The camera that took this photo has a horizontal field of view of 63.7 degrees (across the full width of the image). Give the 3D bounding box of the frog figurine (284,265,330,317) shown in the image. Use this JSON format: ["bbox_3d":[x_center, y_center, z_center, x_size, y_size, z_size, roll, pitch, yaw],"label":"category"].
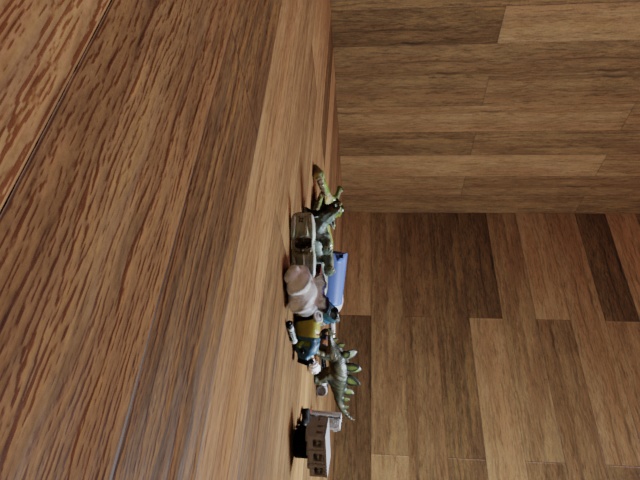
[{"bbox_3d":[-0.058,0.136,1.429,0.158,0.122,0.139,28,65,-43],"label":"frog figurine"}]

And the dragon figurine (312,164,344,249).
[{"bbox_3d":[0.006,-0.107,2.125,0.244,0.122,0.409,-10,98,-67],"label":"dragon figurine"}]

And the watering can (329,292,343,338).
[{"bbox_3d":[0.060,0.317,2.493,0.220,0.104,0.355,78,13,-62],"label":"watering can"}]
